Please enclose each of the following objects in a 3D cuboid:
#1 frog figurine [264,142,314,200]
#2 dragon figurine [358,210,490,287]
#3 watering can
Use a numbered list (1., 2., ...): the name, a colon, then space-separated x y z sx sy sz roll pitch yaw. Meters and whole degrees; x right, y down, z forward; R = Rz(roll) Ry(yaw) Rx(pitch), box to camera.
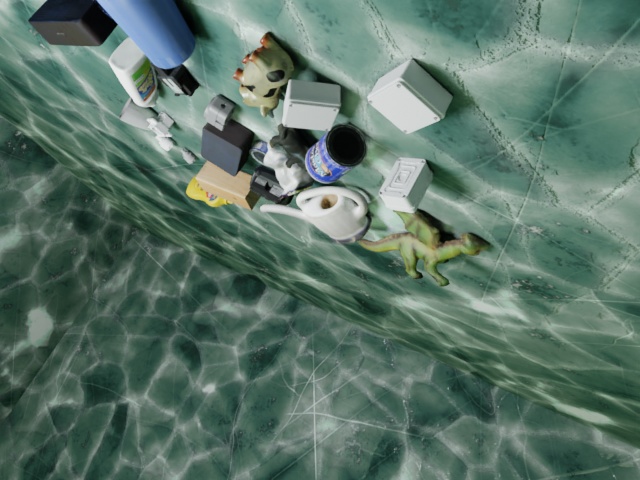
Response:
1. frog figurine: -0.088 -0.204 1.422 0.137 0.123 0.159 -175 65 -80
2. dragon figurine: 0.263 -0.009 1.436 0.412 0.124 0.237 16 141 30
3. watering can: 0.005 -0.077 1.528 0.346 0.106 0.221 -8 142 38
